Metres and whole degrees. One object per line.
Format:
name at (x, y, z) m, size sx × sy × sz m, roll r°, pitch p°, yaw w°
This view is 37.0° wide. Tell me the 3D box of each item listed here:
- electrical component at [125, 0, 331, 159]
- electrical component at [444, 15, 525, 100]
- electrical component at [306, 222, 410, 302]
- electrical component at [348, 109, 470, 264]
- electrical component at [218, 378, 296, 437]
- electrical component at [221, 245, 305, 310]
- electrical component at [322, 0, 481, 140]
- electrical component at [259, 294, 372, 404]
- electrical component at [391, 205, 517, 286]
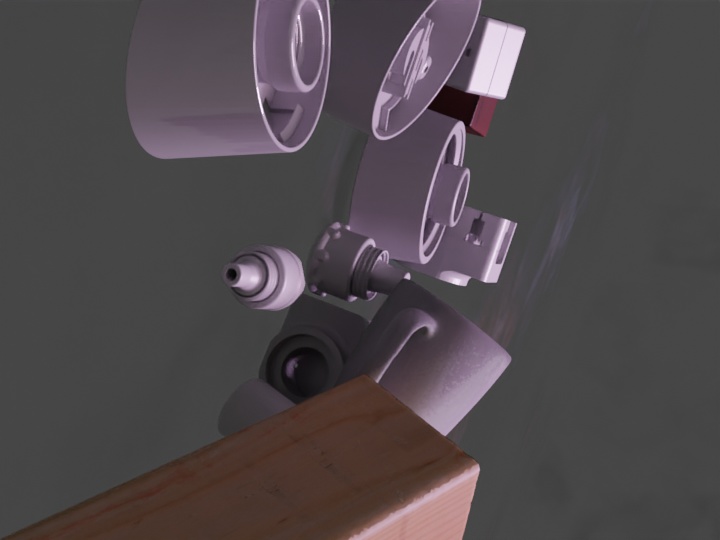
electrical component at (-0.051, -0.094, 0.446) m, size 0.099 × 0.064 × 0.099 m, roll 5°, pitch 90°, yaw -74°
electrical component at (0.052, -0.144, 0.684) m, size 0.077 × 0.066 × 0.047 m, roll 2°, pitch 110°, yaw -43°
electrical component at (0.000, 0.000, 0.676) m, size 0.048 × 0.062 × 0.048 m, roll 20°, pitch 90°, yaw -74°
electrical component at (0.039, -0.056, 0.721) m, size 0.108 × 0.060 × 0.108 m, roll 16°, pitch 90°, yaw -77°
electrical component at (-0.047, 0.096, 0.623) m, size 0.040 × 0.078 × 0.040 m, roll -41°, pitch 150°, yaw -30°
electrical component at (-0.054, 0.004, 0.561) m, size 0.061 × 0.035 × 0.035 m, roll 7°, pitch 103°, yaw -70°
electrical component at (0.020, -0.121, 0.595) m, size 0.099 × 0.064 × 0.099 m, roll -57°, pitch 159°, yaw -36°
electrical component at (-0.029, 0.066, 0.680) m, size 0.089 × 0.050 × 0.056 m, roll -68°, pitch 164°, yaw -4°
electrical component at (0.062, -0.023, 0.796) m, size 0.050 × 0.089 × 0.055 m, roll 2°, pitch 107°, yaw -73°
